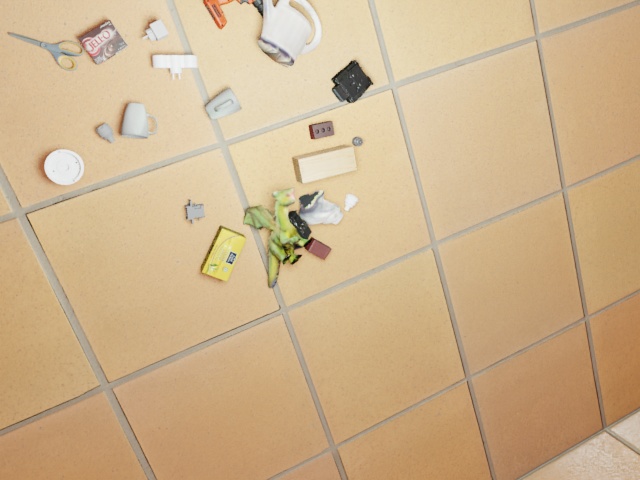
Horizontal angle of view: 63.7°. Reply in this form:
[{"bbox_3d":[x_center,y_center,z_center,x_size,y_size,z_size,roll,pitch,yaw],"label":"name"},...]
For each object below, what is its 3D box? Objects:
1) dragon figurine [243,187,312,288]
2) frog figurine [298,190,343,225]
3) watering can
[{"bbox_3d":[-0.170,-0.020,1.794,0.244,0.124,0.402,46,128,12],"label":"dragon figurine"},{"bbox_3d":[0.006,-0.094,1.862,0.136,0.126,0.157,-29,123,24],"label":"frog figurine"},{"bbox_3d":[-0.132,-0.707,1.671,0.344,0.105,0.224,26,92,-44],"label":"watering can"}]
